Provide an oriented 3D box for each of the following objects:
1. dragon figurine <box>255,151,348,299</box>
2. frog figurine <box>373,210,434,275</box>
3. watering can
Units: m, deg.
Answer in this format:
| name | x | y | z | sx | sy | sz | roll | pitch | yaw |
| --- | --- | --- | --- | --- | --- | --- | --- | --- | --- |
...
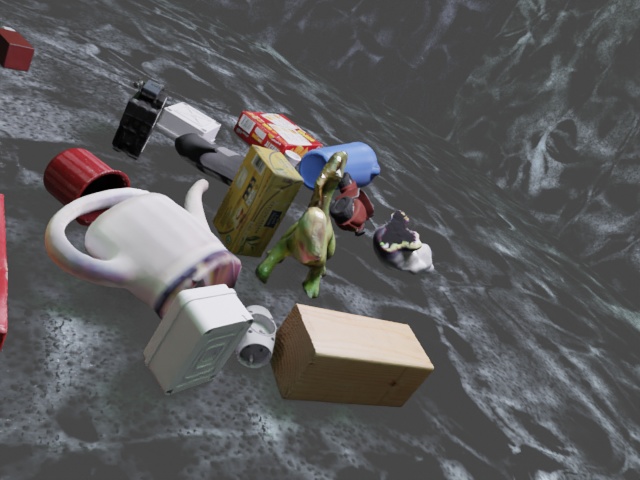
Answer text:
| name | x | y | z | sx | sy | sz | roll | pitch | yaw |
| --- | --- | --- | --- | --- | --- | --- | --- | --- | --- |
| dragon figurine | 0.003 | -0.046 | 0.912 | 0.122 | 0.238 | 0.418 | 26 | 25 | -3 |
| frog figurine | 0.192 | 0.031 | 1.189 | 0.139 | 0.123 | 0.156 | 40 | -13 | 40 |
| watering can | -0.202 | -0.004 | 0.727 | 0.225 | 0.102 | 0.352 | 39 | 27 | 10 |
